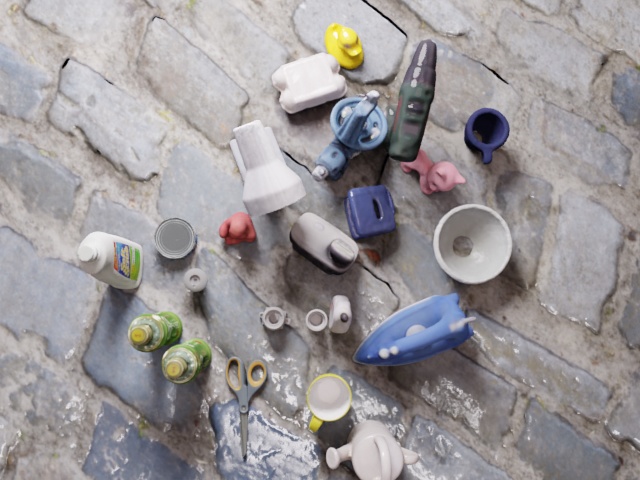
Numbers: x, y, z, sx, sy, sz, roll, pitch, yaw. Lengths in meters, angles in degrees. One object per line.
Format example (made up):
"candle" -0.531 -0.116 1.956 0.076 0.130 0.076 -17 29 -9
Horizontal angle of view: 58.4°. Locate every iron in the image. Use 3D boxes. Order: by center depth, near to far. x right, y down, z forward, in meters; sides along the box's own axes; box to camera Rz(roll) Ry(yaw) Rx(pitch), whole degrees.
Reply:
"iron" 0.191 0.200 1.159 0.258 0.141 0.119 -23 87 -5

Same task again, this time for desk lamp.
"desk lamp" -0.114 -0.141 1.133 0.118 0.213 0.203 -22 87 -5

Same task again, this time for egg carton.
"egg carton" -0.023 -0.337 1.228 0.150 0.069 0.107 -20 87 -5

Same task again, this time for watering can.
"watering can" 0.103 0.424 1.108 0.173 0.194 0.101 -19 86 -4

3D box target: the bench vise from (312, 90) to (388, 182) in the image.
"bench vise" 0.069 -0.205 1.146 0.121 0.219 0.207 20 84 -1

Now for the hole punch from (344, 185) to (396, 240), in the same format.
"hole punch" 0.108 -0.062 1.201 0.101 0.091 0.109 -14 86 -4

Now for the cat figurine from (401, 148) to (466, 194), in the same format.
"cat figurine" 0.239 -0.146 1.203 0.067 0.117 0.128 -45 89 -6

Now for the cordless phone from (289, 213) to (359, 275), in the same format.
"cordless phone" 0.010 0.004 1.143 0.147 0.185 0.094 32 84 0

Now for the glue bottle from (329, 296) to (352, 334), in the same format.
"glue bottle" 0.043 0.150 1.138 0.037 0.173 0.078 4 85 -3

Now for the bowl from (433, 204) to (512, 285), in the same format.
"bowl" 0.315 0.010 1.215 0.167 0.074 0.167 0 85 -3

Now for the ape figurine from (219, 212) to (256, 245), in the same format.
"ape figurine" -0.168 -0.023 1.181 0.078 0.092 0.076 26 84 -1

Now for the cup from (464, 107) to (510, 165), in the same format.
"cup" 0.347 -0.213 1.226 0.091 0.095 0.118 0 85 -3

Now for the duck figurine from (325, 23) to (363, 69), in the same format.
"duck figurine" 0.054 -0.428 1.232 0.077 0.086 0.104 -35 88 -5

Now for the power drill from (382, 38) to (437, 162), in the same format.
"power drill" 0.178 -0.263 1.163 0.075 0.208 0.230 11 85 -2
